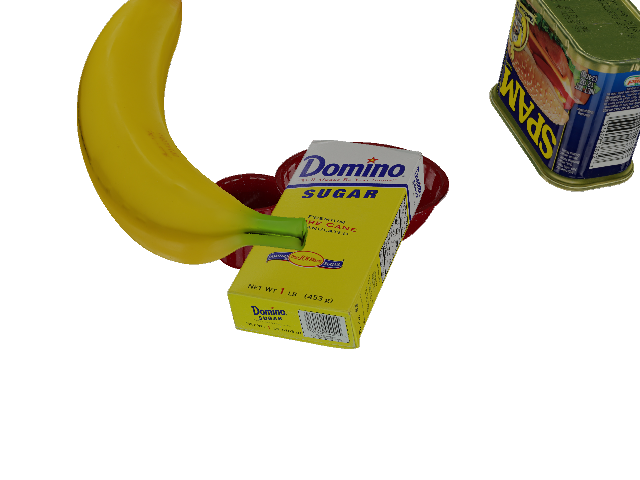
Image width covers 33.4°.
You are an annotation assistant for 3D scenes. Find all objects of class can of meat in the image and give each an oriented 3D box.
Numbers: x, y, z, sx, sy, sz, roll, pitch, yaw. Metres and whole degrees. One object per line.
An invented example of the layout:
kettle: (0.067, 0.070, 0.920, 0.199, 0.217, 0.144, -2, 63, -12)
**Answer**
can of meat: (0.141, -0.092, 0.592, 0.057, 0.084, 0.102, -10, 47, -15)

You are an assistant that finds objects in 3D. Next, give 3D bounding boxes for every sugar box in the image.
sugar box: (0.009, -0.003, 0.783, 0.093, 0.176, 0.048, 9, -42, 18)

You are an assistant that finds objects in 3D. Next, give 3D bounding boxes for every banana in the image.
banana: (-0.070, -0.050, 0.457, 0.069, 0.037, 0.198, -9, 45, -20)

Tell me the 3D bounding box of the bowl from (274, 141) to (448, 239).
bowl: (0.037, -0.035, 1.000, 0.162, 0.055, 0.162, 1, 30, -1)

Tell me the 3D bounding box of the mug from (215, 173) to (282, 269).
mug: (-0.090, -0.018, 1.201, 0.117, 0.081, 0.093, -7, 30, -14)
